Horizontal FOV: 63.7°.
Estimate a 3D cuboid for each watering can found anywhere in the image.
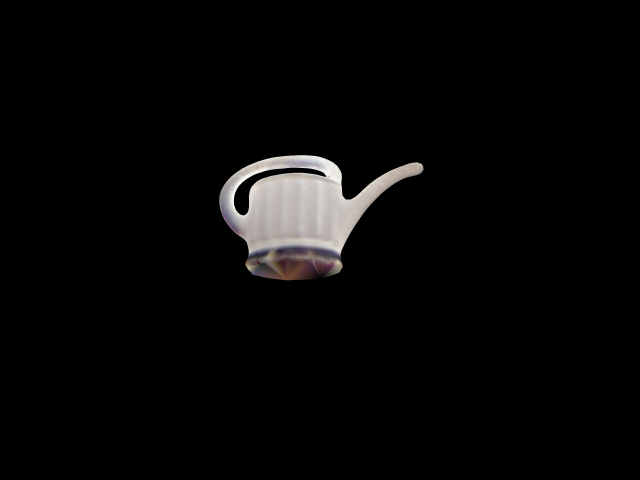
[{"bbox_3d":[0.003,-0.043,0.850,0.347,0.228,0.102,-1,-23,3],"label":"watering can"}]
